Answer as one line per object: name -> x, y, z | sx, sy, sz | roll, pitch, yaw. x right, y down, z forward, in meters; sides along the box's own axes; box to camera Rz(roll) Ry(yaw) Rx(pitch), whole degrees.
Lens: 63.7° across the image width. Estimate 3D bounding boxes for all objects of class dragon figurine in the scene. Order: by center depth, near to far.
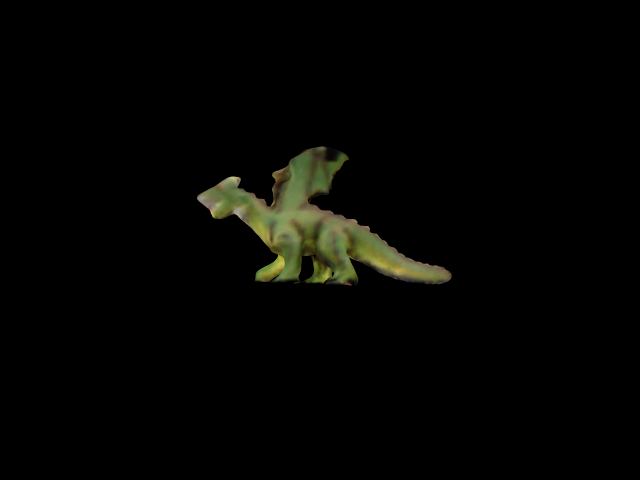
dragon figurine -> 0.003, -0.043, 0.850 | 0.410, 0.245, 0.121 | 0, -11, 2
